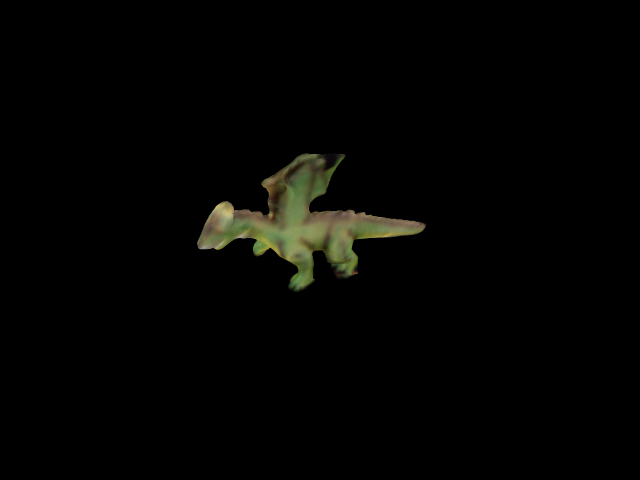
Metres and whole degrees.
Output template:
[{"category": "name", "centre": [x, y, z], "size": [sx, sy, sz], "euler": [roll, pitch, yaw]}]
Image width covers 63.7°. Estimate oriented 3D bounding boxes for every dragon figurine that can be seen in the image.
[{"category": "dragon figurine", "centre": [0.003, -0.043, 0.850], "size": [0.412, 0.125, 0.237], "euler": [-17, -37, -14]}]
